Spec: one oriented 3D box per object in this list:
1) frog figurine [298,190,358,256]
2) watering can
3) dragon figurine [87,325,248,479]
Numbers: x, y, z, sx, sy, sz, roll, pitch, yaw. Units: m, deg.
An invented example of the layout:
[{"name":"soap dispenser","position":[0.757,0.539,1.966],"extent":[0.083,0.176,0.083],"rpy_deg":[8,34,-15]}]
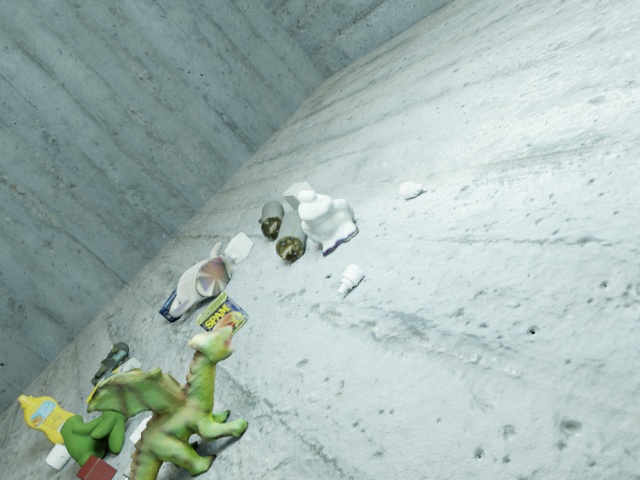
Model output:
[{"name":"frog figurine","position":[0.004,-0.061,1.218],"extent":[0.136,0.158,0.125],"rpy_deg":[-27,23,43]},{"name":"watering can","position":[-0.373,0.106,1.701],"extent":[0.222,0.103,0.355],"rpy_deg":[-23,29,44]},{"name":"dragon figurine","position":[-0.287,0.313,0.894],"extent":[0.411,0.240,0.123],"rpy_deg":[-43,22,-3]}]
